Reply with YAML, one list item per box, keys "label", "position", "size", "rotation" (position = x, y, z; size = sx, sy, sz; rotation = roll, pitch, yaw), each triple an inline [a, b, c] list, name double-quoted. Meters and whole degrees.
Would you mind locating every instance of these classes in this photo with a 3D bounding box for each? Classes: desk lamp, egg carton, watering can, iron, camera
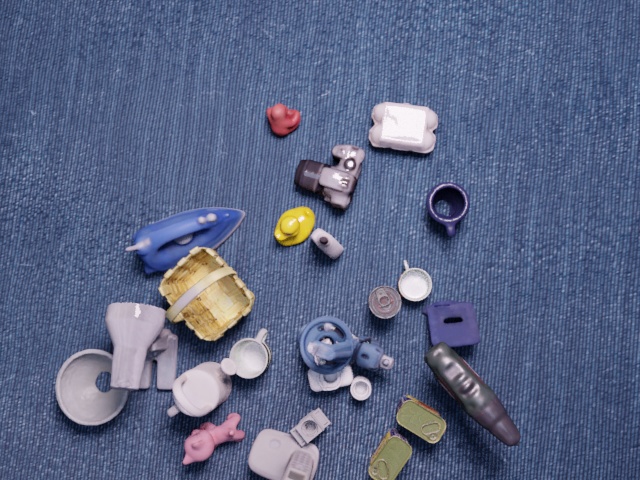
- label: "desk lamp"
  position: [-0.377, 0.231, 1.213]
  size: [0.118, 0.213, 0.203]
  rotation: [1, 86, 4]
- label: "egg carton"
  position: [0.187, -0.252, 1.283]
  size: [0.150, 0.069, 0.107]
  rotation: [7, 86, 4]
- label: "watering can"
  position: [-0.252, 0.314, 1.209]
  size: [0.101, 0.194, 0.173]
  rotation: [29, 88, 6]
- label: "iron"
  position: [-0.296, -0.018, 1.262]
  size: [0.258, 0.141, 0.118]
  rotation: [-24, 84, 2]
- label: "camera"
  position: [0.019, -0.150, 1.271]
  size: [0.136, 0.101, 0.143]
  rotation: [17, 87, 5]

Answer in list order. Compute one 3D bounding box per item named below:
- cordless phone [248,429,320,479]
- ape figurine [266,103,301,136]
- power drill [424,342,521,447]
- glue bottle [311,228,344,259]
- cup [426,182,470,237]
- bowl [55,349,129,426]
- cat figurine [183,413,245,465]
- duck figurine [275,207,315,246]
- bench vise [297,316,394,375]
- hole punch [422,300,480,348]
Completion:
- label: "cordless phone"
  position: [-0.081, 0.472, 1.191]
  size: [0.147, 0.185, 0.094]
  rotation: [16, 87, 5]
- label: "ape figurine"
  position: [-0.087, -0.279, 1.292]
  size: [0.077, 0.092, 0.076]
  rotation: [30, 88, 6]
- label: "power drill"
  position: [0.301, 0.302, 1.166]
  size: [0.075, 0.208, 0.229]
  rotation: [-43, 84, 0]
- label: "glue bottle"
  position: [0.011, 0.004, 1.224]
  size: [0.078, 0.173, 0.037]
  rotation: [40, 89, 6]
- label: "cup"
  position: [0.276, -0.062, 1.250]
  size: [0.091, 0.095, 0.118]
  rotation: [-7, 85, 4]
- label: "bowl"
  position: [-0.496, 0.325, 1.284]
  size: [0.167, 0.075, 0.167]
  rotation: [0, 86, 4]
- label: "cat figurine"
  position: [-0.236, 0.434, 1.238]
  size: [0.128, 0.118, 0.067]
  rotation: [-22, 85, 2]
- label: "duck figurine"
  position: [-0.059, -0.033, 1.275]
  size: [0.104, 0.086, 0.077]
  rotation: [-40, 84, 0]
- label: "bench vise"
  position: [0.049, 0.218, 1.183]
  size: [0.207, 0.220, 0.121]
  rotation: [-2, 86, 4]
- label: "hole punch"
  position: [0.282, 0.181, 1.234]
  size: [0.108, 0.091, 0.101]
  rotation: [-7, 85, 4]
